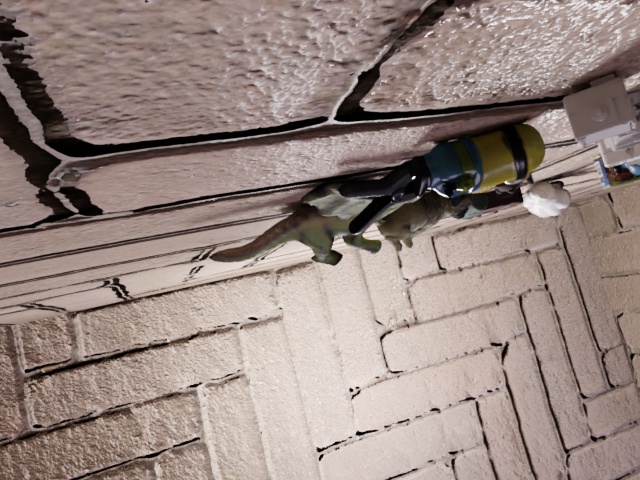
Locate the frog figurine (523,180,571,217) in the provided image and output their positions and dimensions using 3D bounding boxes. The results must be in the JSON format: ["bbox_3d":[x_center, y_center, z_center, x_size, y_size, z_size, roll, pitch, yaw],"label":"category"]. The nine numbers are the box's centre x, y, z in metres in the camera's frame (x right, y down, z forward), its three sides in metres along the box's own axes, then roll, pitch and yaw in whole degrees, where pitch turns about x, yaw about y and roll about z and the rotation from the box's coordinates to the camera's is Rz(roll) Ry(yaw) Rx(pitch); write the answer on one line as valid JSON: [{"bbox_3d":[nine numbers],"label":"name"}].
[{"bbox_3d":[0.696,-0.123,1.579,0.137,0.121,0.161,5,-167,22],"label":"frog figurine"}]

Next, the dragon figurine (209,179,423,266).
[{"bbox_3d":[0.003,-0.045,0.891,0.411,0.124,0.238,-14,157,-11],"label":"dragon figurine"}]
